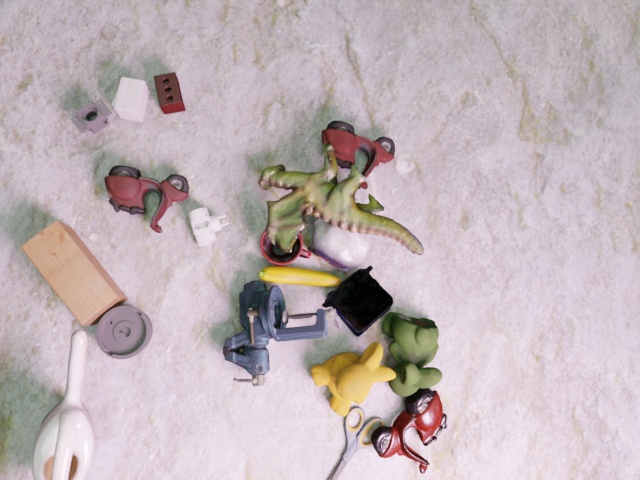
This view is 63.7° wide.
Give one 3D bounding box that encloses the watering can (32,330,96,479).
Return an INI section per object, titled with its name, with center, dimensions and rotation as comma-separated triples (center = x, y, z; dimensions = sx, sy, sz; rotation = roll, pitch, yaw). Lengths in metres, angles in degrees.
[watering can]
center = -0.473, 0.346, 0.970
dimensions = 0.104, 0.222, 0.351
rotation = 9, 76, -24

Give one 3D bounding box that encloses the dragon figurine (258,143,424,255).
[dragon figurine]
center = 0.003, -0.055, 1.089
dimensions = 0.244, 0.119, 0.417
rotation = -34, 55, -8

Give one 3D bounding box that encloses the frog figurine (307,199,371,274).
[frog figurine]
center = 0.054, -0.018, 1.150
dimensions = 0.138, 0.122, 0.159
rotation = 27, 89, 19
